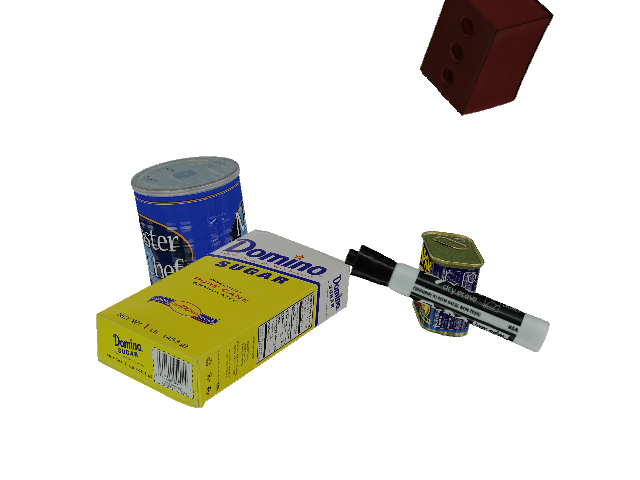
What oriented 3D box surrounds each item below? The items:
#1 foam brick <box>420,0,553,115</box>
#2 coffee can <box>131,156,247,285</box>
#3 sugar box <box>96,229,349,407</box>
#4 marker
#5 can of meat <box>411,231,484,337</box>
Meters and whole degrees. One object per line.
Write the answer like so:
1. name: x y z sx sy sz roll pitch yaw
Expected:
1. foam brick: 0.110 -0.133 0.722 0.051 0.053 0.078 -21 -32 -29
2. coffee can: -0.120 0.001 1.027 0.103 0.140 0.103 -6 20 2
3. sugar box: -0.065 0.049 0.764 0.093 0.048 0.175 21 34 29
4. marker: 0.071 0.032 0.611 0.121 0.020 0.020 22 2 6
5. can of meat: 0.134 0.046 1.141 0.057 0.084 0.102 6 18 -4
